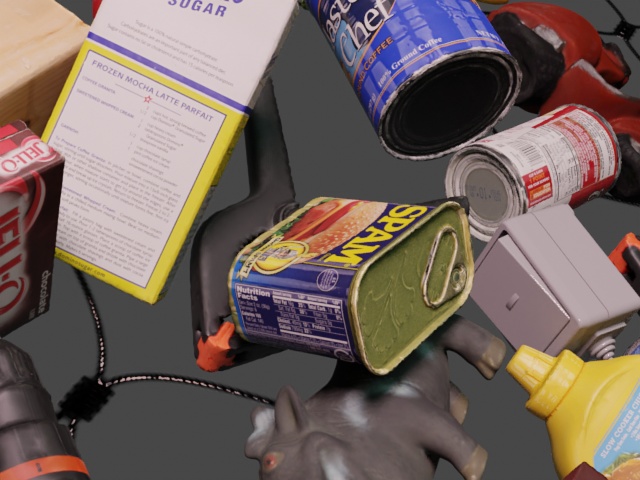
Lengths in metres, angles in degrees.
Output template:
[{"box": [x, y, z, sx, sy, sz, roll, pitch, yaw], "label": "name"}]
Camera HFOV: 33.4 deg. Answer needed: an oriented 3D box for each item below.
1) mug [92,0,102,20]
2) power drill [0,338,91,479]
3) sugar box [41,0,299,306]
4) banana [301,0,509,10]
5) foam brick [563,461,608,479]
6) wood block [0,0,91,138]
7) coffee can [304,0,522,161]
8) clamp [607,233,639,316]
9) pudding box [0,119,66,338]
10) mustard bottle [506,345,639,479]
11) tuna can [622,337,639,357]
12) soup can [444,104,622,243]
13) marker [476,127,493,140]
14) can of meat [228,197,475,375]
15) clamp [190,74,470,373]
[{"box": [-0.095, -0.105, 0.630, 0.093, 0.117, 0.081, -12, 50, 22], "label": "mug"}, {"box": [-0.177, 0.132, 0.425, 0.187, 0.057, 0.184, -11, 57, -30], "label": "power drill"}, {"box": [-0.089, -0.065, 0.564, 0.093, 0.176, 0.048, 26, 2, -1], "label": "sugar box"}, {"box": [0.060, -0.210, 0.836, 0.197, 0.037, 0.069, -10, 75, -27], "label": "banana"}, {"box": [0.142, 0.161, 0.535, 0.078, 0.051, 0.052, 36, 47, 10], "label": "foam brick"}, {"box": [-0.220, -0.055, 0.545, 0.090, 0.091, 0.205, 36, 47, 9], "label": "wood block"}, {"box": [0.060, -0.139, 0.725, 0.102, 0.103, 0.140, -7, 55, -27], "label": "coffee can"}, {"box": [0.247, 0.059, 0.628, 0.171, 0.039, 0.120, 25, 40, 3], "label": "clamp"}, {"box": [-0.167, 0.009, 0.496, 0.039, 0.114, 0.089, 41, 48, 18], "label": "pudding box"}, {"box": [0.186, 0.119, 0.580, 0.192, 0.058, 0.096, 35, 75, 9], "label": "mustard bottle"}, {"box": [0.228, 0.087, 0.648, 0.086, 0.034, 0.086, 12, 48, -13], "label": "tuna can"}, {"box": [0.140, -0.044, 0.701, 0.102, 0.069, 0.068, -23, 63, -35], "label": "soup can"}, {"box": [0.099, -0.123, 0.786, 0.020, 0.020, 0.121, 0, 51, -23], "label": "marker"}, {"box": [0.016, 0.018, 0.534, 0.084, 0.057, 0.101, 6, 29, 38], "label": "can of meat"}, {"box": [-0.004, 0.001, 0.623, 0.164, 0.036, 0.209, 26, 49, -1], "label": "clamp"}]
